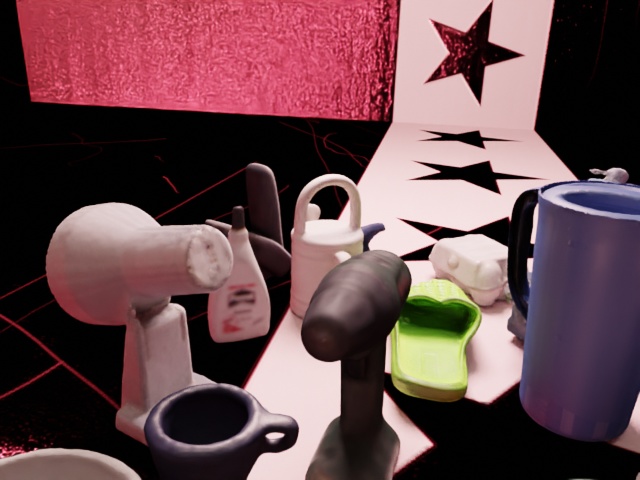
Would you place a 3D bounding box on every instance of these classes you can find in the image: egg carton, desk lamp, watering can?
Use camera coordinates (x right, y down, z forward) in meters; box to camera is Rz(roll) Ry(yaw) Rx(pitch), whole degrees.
[{"bbox_3d":[0.240,0.042,0.877,0.107,0.069,0.150,-8,23,-24],"label":"egg carton"},{"bbox_3d":[-0.151,0.076,0.550,0.202,0.214,0.118,14,24,30],"label":"desk lamp"},{"bbox_3d":[0.005,0.003,0.785,0.101,0.194,0.172,-16,27,-38],"label":"watering can"}]

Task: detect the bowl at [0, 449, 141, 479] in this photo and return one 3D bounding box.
[{"bbox_3d":[-0.191,0.218,0.368,0.167,0.075,0.167,1,21,0],"label":"bowl"}]

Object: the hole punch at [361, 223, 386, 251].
[{"bbox_3d":[0.039,0.012,0.910,0.100,0.091,0.109,18,26,37],"label":"hole punch"}]

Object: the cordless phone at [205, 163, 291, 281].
[{"bbox_3d":[-0.114,-0.035,0.889,0.147,0.185,0.094,15,25,32],"label":"cordless phone"}]

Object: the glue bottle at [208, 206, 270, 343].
[{"bbox_3d":[-0.100,0.041,0.705,0.078,0.173,0.037,-8,23,-24],"label":"glue bottle"}]

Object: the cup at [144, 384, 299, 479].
[{"bbox_3d":[-0.076,0.177,0.457,0.118,0.095,0.091,1,21,-3],"label":"cup"}]

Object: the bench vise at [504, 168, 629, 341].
[{"bbox_3d":[0.325,0.027,0.710,0.121,0.220,0.208,18,26,38],"label":"bench vise"}]

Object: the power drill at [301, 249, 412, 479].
[{"bbox_3d":[0.033,0.109,0.484,0.075,0.208,0.230,7,21,14],"label":"power drill"}]
